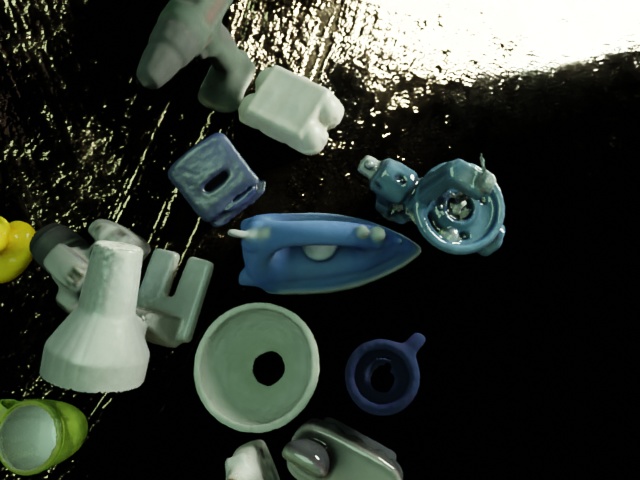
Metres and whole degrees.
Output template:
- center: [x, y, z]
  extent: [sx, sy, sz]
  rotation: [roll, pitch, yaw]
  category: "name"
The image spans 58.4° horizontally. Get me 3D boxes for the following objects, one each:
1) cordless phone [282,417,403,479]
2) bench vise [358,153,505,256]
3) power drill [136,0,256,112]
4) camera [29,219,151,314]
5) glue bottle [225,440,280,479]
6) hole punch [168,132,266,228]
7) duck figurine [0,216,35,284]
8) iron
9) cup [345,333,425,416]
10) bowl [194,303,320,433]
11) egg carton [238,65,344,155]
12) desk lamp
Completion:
- center: [0.023, 0.274, 0.672]
  extent: [0.147, 0.185, 0.094]
  rotation: [21, 79, 13]
  category: "cordless phone"
- center: [0.140, -0.052, 0.723]
  extent: [0.207, 0.220, 0.121]
  rotation: [9, 77, 10]
  category: "bench vise"
- center: [-0.166, -0.276, 0.831]
  extent: [0.075, 0.208, 0.230]
  rotation: [18, 79, 13]
  category: "power drill"
- center: [-0.350, 0.020, 0.834]
  extent: [0.136, 0.101, 0.143]
  rotation: [36, 83, 15]
  category: "camera"
- center: [-0.089, 0.287, 0.690]
  extent: [0.037, 0.173, 0.078]
  rotation: [-24, 73, 2]
  category: "glue bottle"
- center: [-0.149, -0.087, 0.840]
  extent: [0.109, 0.091, 0.101]
  rotation: [-39, 74, -3]
  category: "hole punch"
- center: [-0.489, 0.012, 0.864]
  extent: [0.077, 0.086, 0.105]
  rotation: [22, 79, 13]
  category: "duck figurine"
- center: [0.007, 0.003, 0.768]
  extent: [0.258, 0.141, 0.118]
  rotation: [-3, 75, 7]
  category: "iron"
- center: [0.090, 0.167, 0.738]
  extent: [0.091, 0.095, 0.118]
  rotation: [43, 85, 16]
  category: "cup"
- center: [-0.079, 0.171, 0.771]
  extent: [0.167, 0.075, 0.167]
  rotation: [-2, 75, 7]
  category: "bowl"
- center: [-0.043, -0.195, 0.865]
  extent: [0.150, 0.069, 0.107]
  rotation: [28, 81, 14]
  category: "egg carton"
- center: [-0.246, 0.092, 0.742]
  extent: [0.117, 0.214, 0.203]
  rotation: [13, 77, 11]
  category: "desk lamp"
